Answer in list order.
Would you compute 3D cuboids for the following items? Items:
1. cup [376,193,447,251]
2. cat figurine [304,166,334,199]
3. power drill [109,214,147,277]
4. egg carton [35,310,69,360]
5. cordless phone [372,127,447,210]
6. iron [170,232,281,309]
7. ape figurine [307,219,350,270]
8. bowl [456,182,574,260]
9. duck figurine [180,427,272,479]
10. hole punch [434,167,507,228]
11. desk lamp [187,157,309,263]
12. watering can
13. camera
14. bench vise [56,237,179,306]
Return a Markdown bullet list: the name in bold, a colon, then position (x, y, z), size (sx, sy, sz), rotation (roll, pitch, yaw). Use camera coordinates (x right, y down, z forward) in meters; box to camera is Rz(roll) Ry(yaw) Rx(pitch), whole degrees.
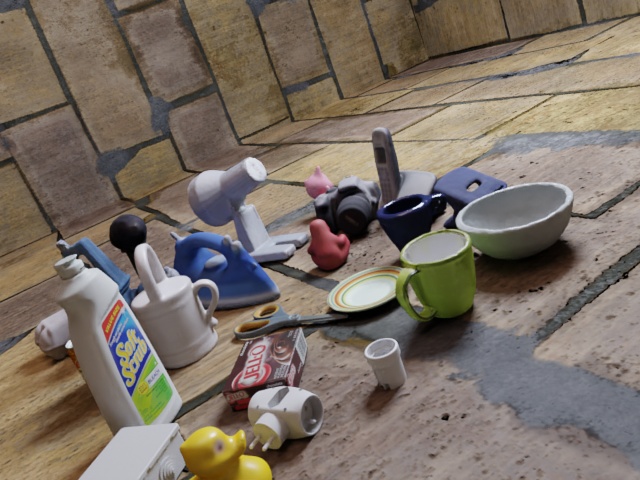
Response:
- **cup**: position (0.162, -0.022, 0.948), size (0.117, 0.095, 0.091), rotation (-21, 19, 2)
- **cat figurine**: position (0.008, -0.109, 1.315), size (0.067, 0.118, 0.127), rotation (-24, 19, -8)
- **power drill**: position (-0.356, 0.040, 1.153), size (0.076, 0.209, 0.228), rotation (-30, 21, -25)
- **egg carton**: position (-0.490, 0.174, 1.147), size (0.151, 0.069, 0.107), rotation (-33, 22, -31)
- **cordless phone**: position (0.156, -0.126, 1.099), size (0.094, 0.185, 0.147), rotation (-31, 21, -25)
- **iron**: position (-0.186, 0.043, 1.069), size (0.257, 0.142, 0.119), rotation (-3, 26, 42)
- **ape figurine**: position (0.010, 0.004, 1.045), size (0.077, 0.092, 0.076), rotation (-14, 20, 20)
- **bowl**: position (0.288, -0.018, 0.836), size (0.167, 0.075, 0.167), rotation (-19, 19, 7)
- **duck figurine**: position (-0.109, 0.228, 0.567), size (0.104, 0.086, 0.077), rotation (-24, 19, -7)
- **hole punch**: position (0.267, -0.078, 0.996), size (0.100, 0.091, 0.109), rotation (1, 29, 48)
- **desk lamp**: position (-0.157, -0.063, 1.215), size (0.202, 0.214, 0.118), rotation (-8, 23, 33)
- **watering can**: position (-0.251, 0.100, 0.901), size (0.173, 0.194, 0.100), rotation (-29, 20, -21)
- **camera**: position (0.053, -0.067, 1.177), size (0.143, 0.101, 0.137), rotation (-16, 20, 14)
- **bench vise**: position (-0.371, 0.075, 1.055), size (0.207, 0.220, 0.121), rotation (-26, 20, -12)
